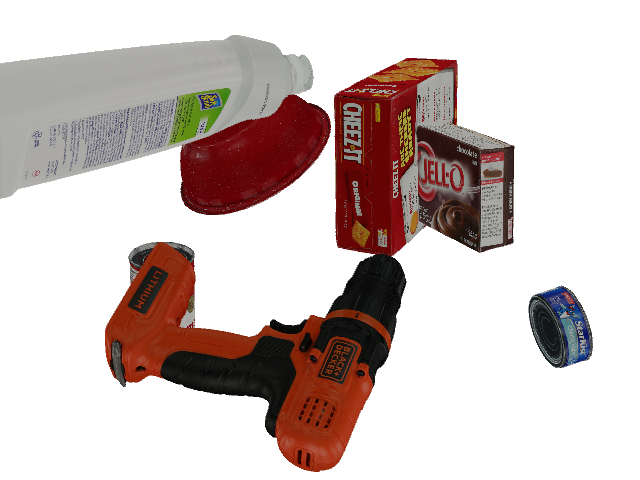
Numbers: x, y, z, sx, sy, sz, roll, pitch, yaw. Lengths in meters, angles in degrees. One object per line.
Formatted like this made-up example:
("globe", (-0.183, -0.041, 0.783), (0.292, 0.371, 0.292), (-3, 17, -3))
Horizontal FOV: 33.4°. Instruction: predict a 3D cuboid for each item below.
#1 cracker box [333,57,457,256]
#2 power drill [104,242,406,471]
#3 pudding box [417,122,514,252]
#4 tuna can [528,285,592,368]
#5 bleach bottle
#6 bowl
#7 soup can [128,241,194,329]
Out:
("cracker box", (0.084, -0.096, 1.139), (0.072, 0.164, 0.213), (7, 21, 24))
("power drill", (-0.043, 0.061, 0.761), (0.188, 0.057, 0.184), (14, 47, 13))
("pudding box", (0.124, -0.049, 0.924), (0.039, 0.090, 0.114), (-11, 19, -22))
("tuna can", (0.260, 0.095, 1.163), (0.033, 0.086, 0.086), (-17, 3, -11))
("bleach bottle", (-0.125, -0.101, 0.792), (0.250, 0.068, 0.103), (-13, -25, -24))
("bowl", (-0.074, -0.098, 1.006), (0.162, 0.055, 0.162), (-21, 35, 16))
("soup can", (-0.166, 0.061, 1.125), (0.068, 0.102, 0.068), (2, 23, -1))
